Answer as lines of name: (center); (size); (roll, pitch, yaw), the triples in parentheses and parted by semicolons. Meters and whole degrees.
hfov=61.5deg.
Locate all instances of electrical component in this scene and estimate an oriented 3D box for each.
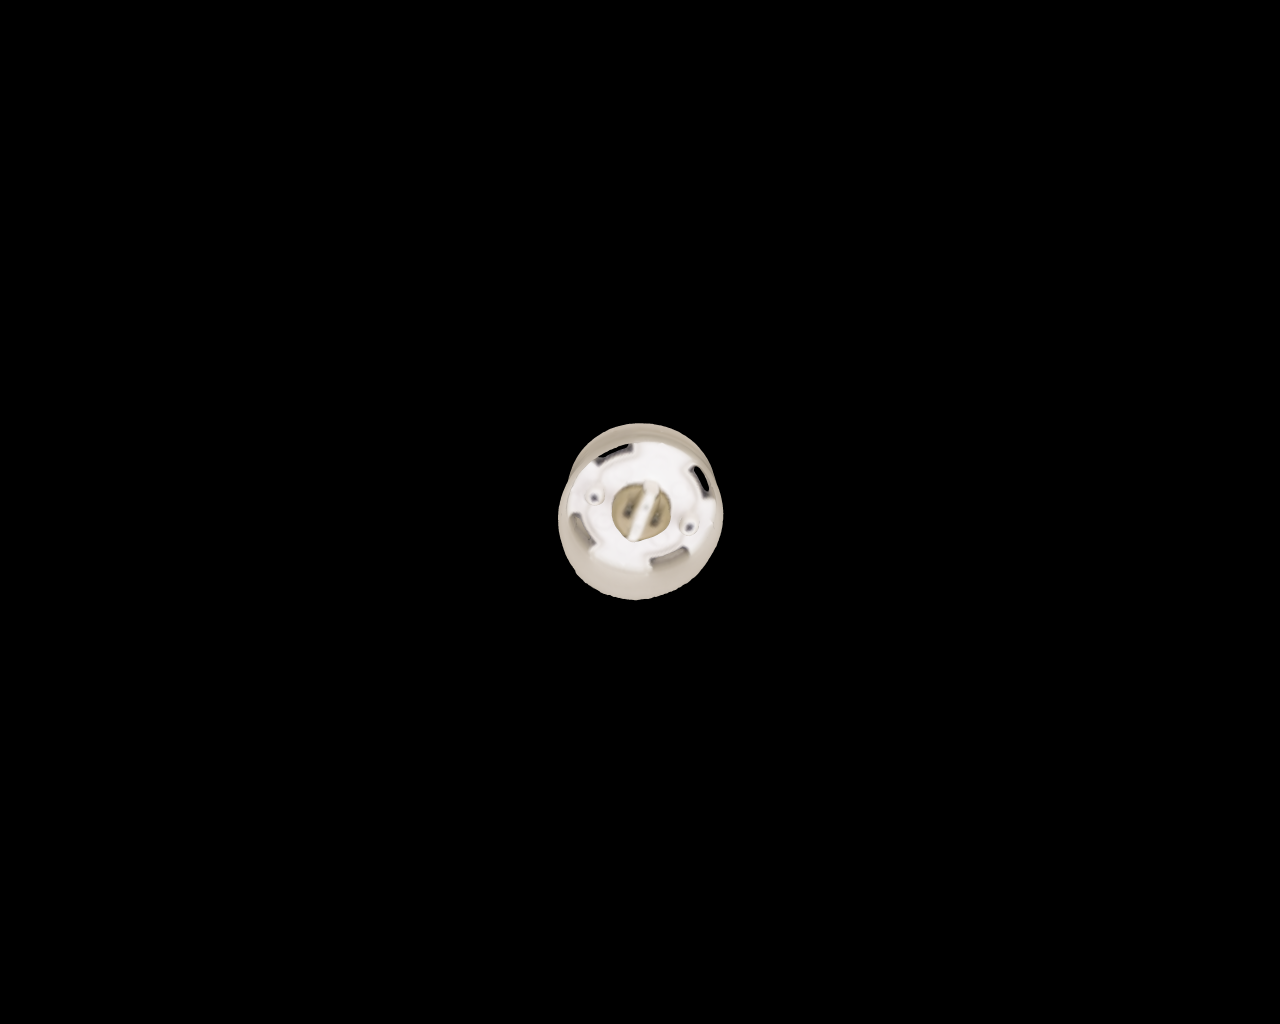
electrical component: (0.001, -0.003, 0.650); (0.099, 0.099, 0.064); (0, 30, 0)
